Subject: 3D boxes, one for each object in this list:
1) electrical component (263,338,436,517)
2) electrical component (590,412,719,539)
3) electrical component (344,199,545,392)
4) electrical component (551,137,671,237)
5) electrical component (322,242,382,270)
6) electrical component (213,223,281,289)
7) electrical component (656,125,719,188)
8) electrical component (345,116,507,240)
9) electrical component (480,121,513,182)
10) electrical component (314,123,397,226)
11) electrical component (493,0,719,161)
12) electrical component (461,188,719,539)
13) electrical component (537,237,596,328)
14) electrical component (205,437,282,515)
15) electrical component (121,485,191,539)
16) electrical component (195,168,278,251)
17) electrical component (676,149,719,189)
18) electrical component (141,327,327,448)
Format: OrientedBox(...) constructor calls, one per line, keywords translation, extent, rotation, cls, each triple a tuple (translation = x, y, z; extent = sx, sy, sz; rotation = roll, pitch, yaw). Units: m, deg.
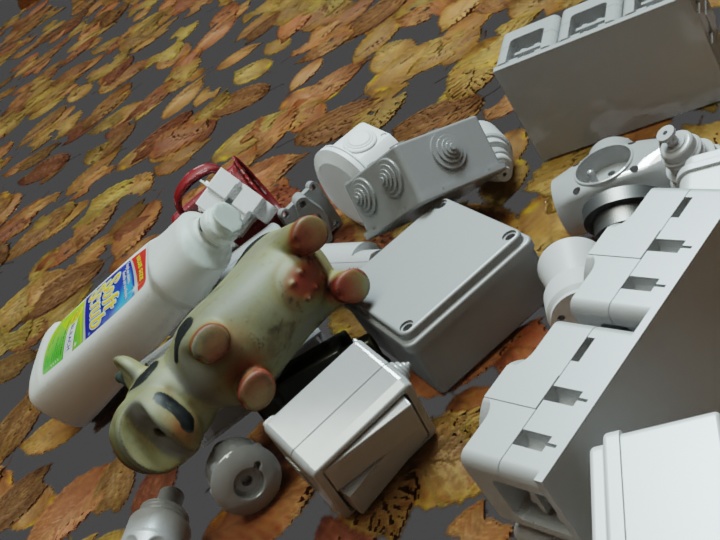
OrientedBox(translation=(0.002, 0.094, 0.656), extent=(0.096, 0.061, 0.061), rotation=(-42, 49, -13), cls="electrical component")
OrientedBox(translation=(0.136, 0.132, 0.421), extent=(0.056, 0.108, 0.108), rotation=(-18, 33, 23), cls="electrical component")
OrientedBox(translation=(0.057, 0.014, 0.731), extent=(0.109, 0.056, 0.109), rotation=(-41, 29, -10), cls="electrical component")
OrientedBox(translation=(0.175, -0.066, 0.738), extent=(0.077, 0.044, 0.079), rotation=(-21, 31, 25), cls="electrical component")
OrientedBox(translation=(0.000, 0.000, 0.826), extent=(0.081, 0.043, 0.043), rotation=(-2, 43, 45), cls="electrical component")
OrientedBox(translation=(-0.074, 0.008, 0.873), extent=(0.096, 0.061, 0.061), rotation=(-37, 29, -3), cls="electrical component")
OrientedBox(translation=(0.210, -0.062, 0.667), extent=(0.040, 0.078, 0.040), rotation=(-34, 35, 28), cls="electrical component")
OrientedBox(translation=(0.047, -0.071, 0.816), extent=(0.100, 0.048, 0.100), rotation=(-24, -4, -32), cls="electrical component")
OrientedBox(translation=(0.102, -0.090, 0.855), extent=(0.040, 0.040, 0.078), rotation=(-33, 29, 4), cls="electrical component")
OrientedBox(translation=(0.004, -0.079, 0.904), extent=(0.051, 0.080, 0.080), rotation=(-42, 29, -23), cls="electrical component")
OrientedBox(translation=(0.190, -0.156, 0.809), extent=(0.150, 0.089, 0.061), rotation=(-17, 34, 29), cls="electrical component")
OrientedBox(translation=(0.138, 0.058, 0.530), extent=(0.060, 0.105, 0.186), rotation=(7, 50, 51), cls="electrical component")
OrientedBox(translation=(0.135, 0.013, 0.664), extent=(0.045, 0.045, 0.055), rotation=(-25, 31, 18), cls="electrical component")
OrientedBox(translation=(-0.083, 0.132, 0.719), extent=(0.048, 0.048, 0.062), rotation=(-41, 23, -11), cls="electrical component")
OrientedBox(translation=(-0.133, 0.171, 0.712), extent=(0.043, 0.043, 0.062), rotation=(-22, 30, 23), cls="electrical component")
OrientedBox(translation=(-0.110, -0.046, 0.887), extent=(0.055, 0.066, 0.048), rotation=(-54, -9, -3), cls="electrical component")
OrientedBox(translation=(0.238, -0.032, 0.587), extent=(0.113, 0.078, 0.057), rotation=(-15, 38, 33), cls="electrical component")
OrientedBox(translation=(-0.093, 0.063, 0.807), extent=(0.121, 0.078, 0.063), rotation=(-37, 7, -3), cls="electrical component")
